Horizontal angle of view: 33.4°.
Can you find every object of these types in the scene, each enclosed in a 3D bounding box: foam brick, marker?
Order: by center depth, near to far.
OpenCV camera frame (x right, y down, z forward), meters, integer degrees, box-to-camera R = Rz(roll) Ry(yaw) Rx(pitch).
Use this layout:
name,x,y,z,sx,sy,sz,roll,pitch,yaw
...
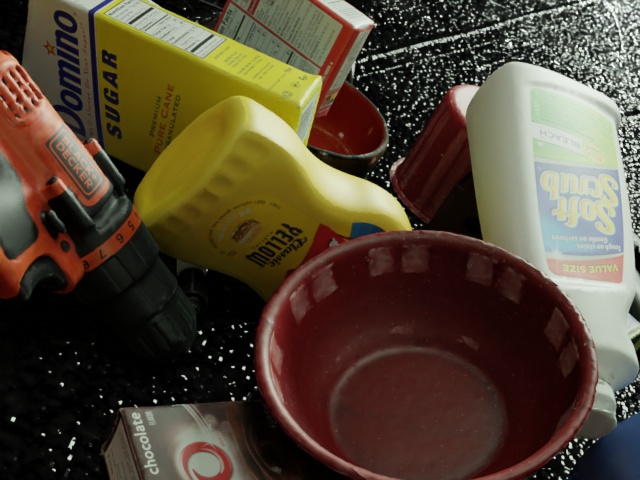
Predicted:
name,x,y,z,sx,sy,sz,roll,pitch,yaw
marker,-0.076,0.001,0.630,0.020,0.020,0.121,17,36,-19
foam brick,0.101,-0.004,0.716,0.053,0.078,0.051,38,38,10

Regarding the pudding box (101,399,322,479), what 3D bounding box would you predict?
name,x,y,z,sx,sy,sz,roll,pitch,yaw
pudding box,-0.040,0.127,0.478,0.089,0.039,0.113,2,43,-35

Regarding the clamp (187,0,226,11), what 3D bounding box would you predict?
name,x,y,z,sx,sy,sz,roll,pitch,yaw
clamp,-0.117,-0.189,0.725,0.172,0.039,0.120,29,7,25

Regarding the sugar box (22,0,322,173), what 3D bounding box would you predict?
name,x,y,z,sx,sy,sz,roll,pitch,yaw
sugar box,-0.092,-0.085,0.634,0.176,0.093,0.048,23,38,8

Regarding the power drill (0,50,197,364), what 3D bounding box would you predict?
name,x,y,z,sx,sy,sz,roll,pitch,yaw
power drill,-0.141,0.029,0.473,0.184,0.057,0.187,55,36,-22

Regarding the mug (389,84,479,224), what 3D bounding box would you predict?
name,x,y,z,sx,sy,sz,roll,pitch,yaw
mug,0.112,-0.067,0.798,0.093,0.082,0.117,26,35,-6

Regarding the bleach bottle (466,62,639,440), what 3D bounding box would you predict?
name,x,y,z,sx,sy,sz,roll,pitch,yaw
bleach bottle,0.143,0.004,0.622,0.102,0.068,0.251,20,43,-19

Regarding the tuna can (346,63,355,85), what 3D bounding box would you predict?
name,x,y,z,sx,sy,sz,roll,pitch,yaw
tuna can,-0.017,-0.126,0.773,0.086,0.086,0.033,25,33,-9

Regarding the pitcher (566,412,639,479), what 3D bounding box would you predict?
name,x,y,z,sx,sy,sz,roll,pitch,yaw
pitcher,0.206,0.203,0.505,0.144,0.149,0.243,27,35,-33

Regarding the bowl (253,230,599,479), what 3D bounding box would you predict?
name,x,y,z,sx,sy,sz,roll,pitch,yaw
bowl,0.049,0.069,0.518,0.162,0.055,0.162,-1,43,0

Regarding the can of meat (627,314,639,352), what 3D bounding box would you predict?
name,x,y,z,sx,sy,sz,roll,pitch,yaw
can of meat,0.153,0.058,0.696,0.101,0.058,0.084,-17,55,-47

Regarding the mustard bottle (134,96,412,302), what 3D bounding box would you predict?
name,x,y,z,sx,sy,sz,roll,pitch,yaw
mustard bottle,-0.004,0.001,0.605,0.191,0.096,0.058,31,30,-34

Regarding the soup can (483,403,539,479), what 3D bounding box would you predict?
name,x,y,z,sx,sy,sz,roll,pitch,yaw
soup can,0.091,0.084,0.605,0.068,0.069,0.102,26,34,-7

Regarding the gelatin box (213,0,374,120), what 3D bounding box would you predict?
name,x,y,z,sx,sy,sz,roll,pitch,yaw
gelatin box,-0.020,-0.129,0.672,0.089,0.073,0.030,39,33,14

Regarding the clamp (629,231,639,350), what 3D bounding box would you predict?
name,x,y,z,sx,sy,sz,roll,pitch,yaw
clamp,0.235,0.013,0.830,0.164,0.036,0.210,-15,55,-47
